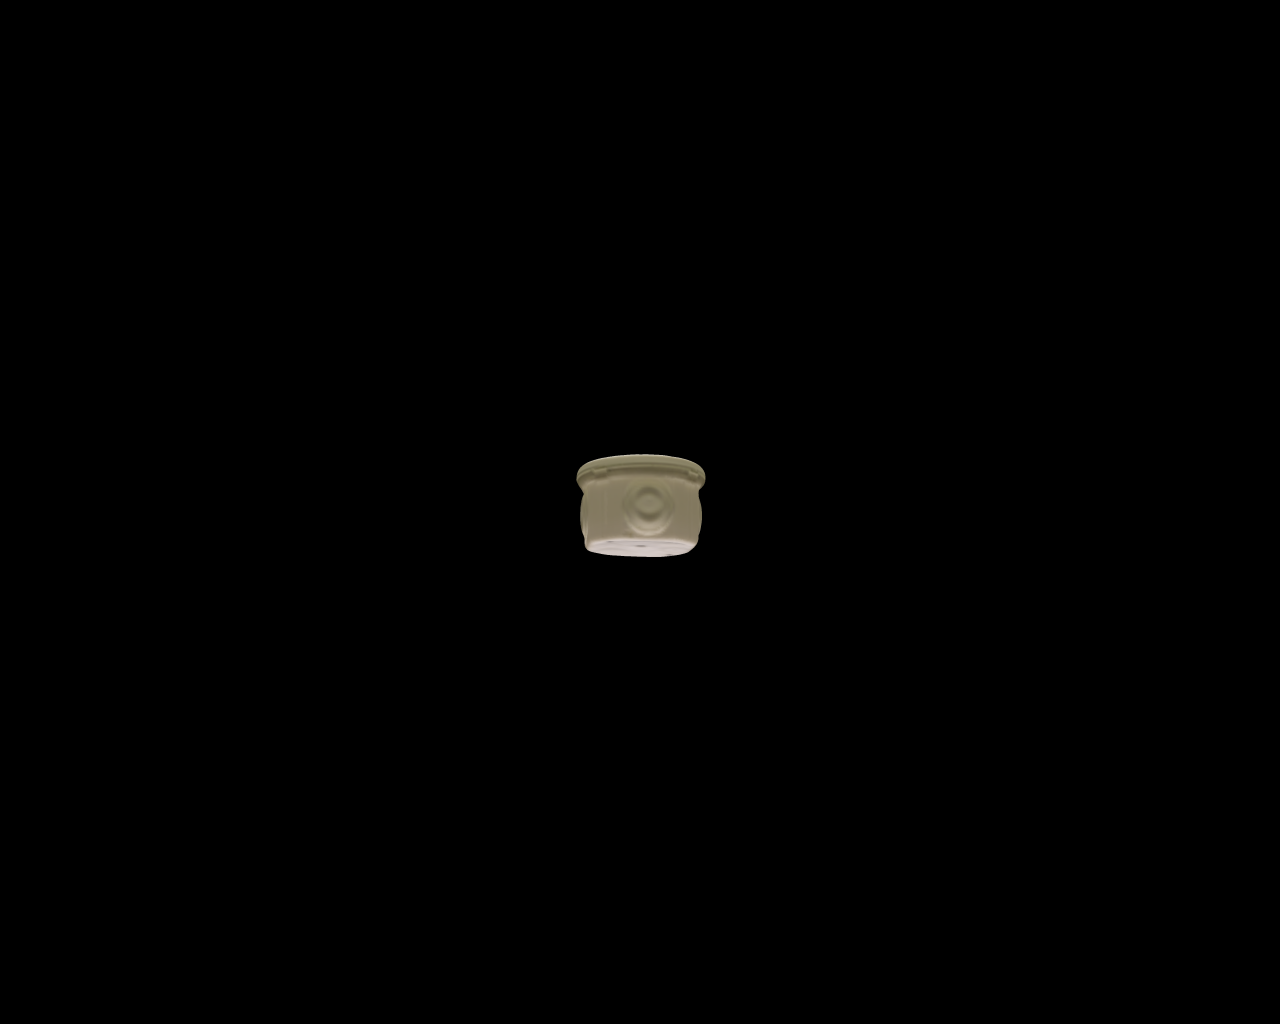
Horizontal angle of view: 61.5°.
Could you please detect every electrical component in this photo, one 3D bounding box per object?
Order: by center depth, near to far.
[{"bbox_3d":[0.001,-0.003,0.650,0.080,0.051,0.080,0,-11,0],"label":"electrical component"}]
